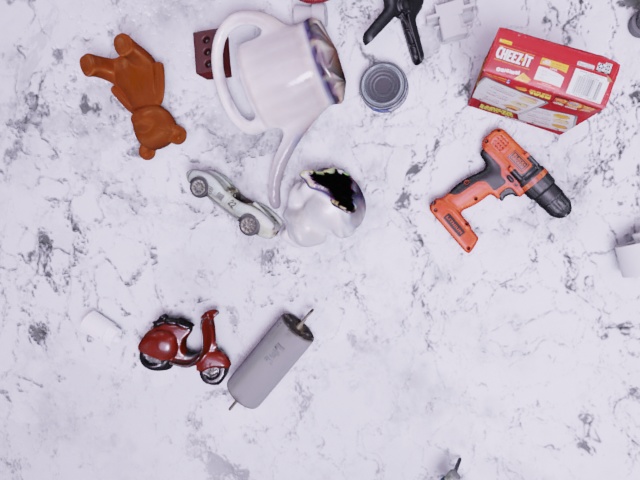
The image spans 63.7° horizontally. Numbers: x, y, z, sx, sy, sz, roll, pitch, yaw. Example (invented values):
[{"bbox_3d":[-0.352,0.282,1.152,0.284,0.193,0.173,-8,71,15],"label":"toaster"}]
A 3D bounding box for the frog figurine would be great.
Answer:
[{"bbox_3d":[0.003,-0.046,0.915,0.137,0.125,0.156,28,134,1],"label":"frog figurine"}]

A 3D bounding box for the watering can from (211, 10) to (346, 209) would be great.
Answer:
[{"bbox_3d":[-0.058,-0.243,0.913,0.223,0.105,0.345,-18,101,11],"label":"watering can"}]
